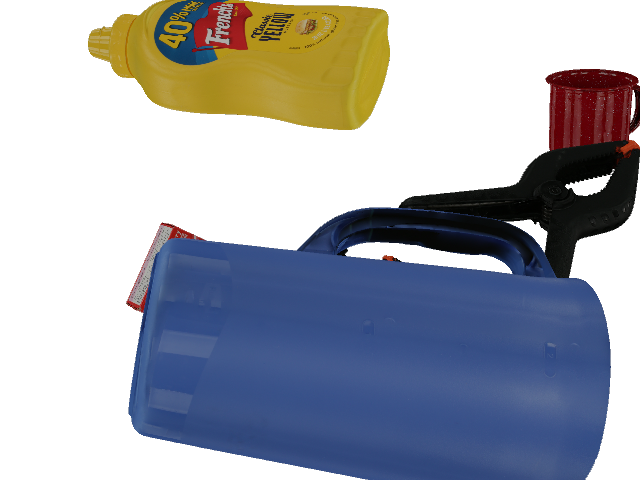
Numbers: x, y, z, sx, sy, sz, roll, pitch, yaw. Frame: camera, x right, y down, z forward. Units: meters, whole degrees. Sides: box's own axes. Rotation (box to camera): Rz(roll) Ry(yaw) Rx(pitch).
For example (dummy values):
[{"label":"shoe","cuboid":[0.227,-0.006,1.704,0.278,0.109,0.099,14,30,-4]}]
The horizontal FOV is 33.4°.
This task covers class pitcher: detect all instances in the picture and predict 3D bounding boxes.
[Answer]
[{"label":"pitcher","cuboid":[0.024,0.060,0.591,0.242,0.145,0.149,10,14,-6]}]

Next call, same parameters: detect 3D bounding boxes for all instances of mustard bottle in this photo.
[{"label":"mustard bottle","cuboid":[-0.058,-0.117,0.677,0.192,0.058,0.096,7,45,15]}]

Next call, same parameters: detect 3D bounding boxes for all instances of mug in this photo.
[{"label":"mug","cuboid":[0.292,-0.132,1.119,0.117,0.081,0.093,-13,23,-25]}]

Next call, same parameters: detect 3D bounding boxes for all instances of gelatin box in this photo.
[{"label":"gelatin box","cuboid":[-0.137,0.037,1.040,0.073,0.089,0.030,28,-8,-38]}]

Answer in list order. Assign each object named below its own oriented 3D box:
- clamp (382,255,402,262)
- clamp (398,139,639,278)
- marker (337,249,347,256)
[{"label":"clamp","cuboid":[0.106,0.084,1.115,0.120,0.171,0.039,2,-44,-12]},{"label":"clamp","cuboid":[0.190,-0.019,0.856,0.209,0.036,0.165,-25,48,-21]},{"label":"marker","cuboid":[-0.022,0.047,0.845,0.121,0.020,0.020,-46,12,-12]}]
